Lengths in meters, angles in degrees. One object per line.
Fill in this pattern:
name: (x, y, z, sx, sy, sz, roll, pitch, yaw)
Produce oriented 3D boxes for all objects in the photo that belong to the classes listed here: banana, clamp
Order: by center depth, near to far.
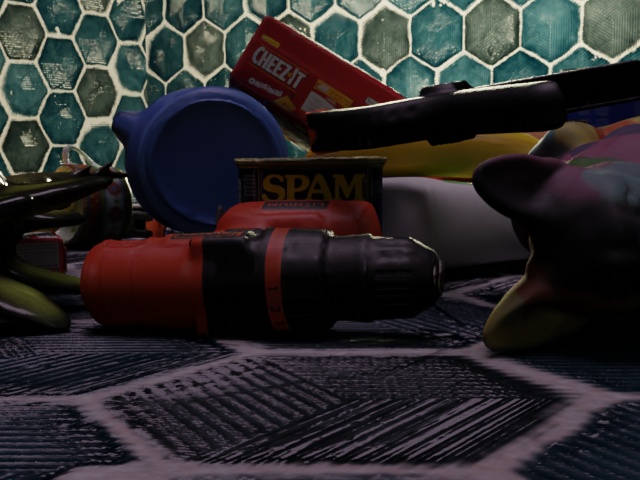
clamp: (0.077, -0.074, 0.628, 0.210, 0.036, 0.164, -6, 8, 27)
banana: (0.088, -0.060, 0.789, 0.197, 0.037, 0.070, 2, -19, -3)
clamp: (-0.204, -0.023, 1.083, 0.172, 0.039, 0.120, 9, 16, 38)

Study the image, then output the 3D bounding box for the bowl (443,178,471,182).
bowl: (0.083, -0.028, 0.976, 0.162, 0.055, 0.162, -4, 2, 0)

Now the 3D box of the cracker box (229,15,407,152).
cracker box: (-0.002, -0.125, 1.003, 0.164, 0.072, 0.214, 31, -1, -5)

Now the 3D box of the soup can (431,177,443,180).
soup can: (0.066, -0.038, 0.861, 0.068, 0.102, 0.068, 0, 5, 0)

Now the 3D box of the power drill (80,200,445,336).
power drill: (-0.016, 0.011, 0.595, 0.184, 0.057, 0.187, 0, 5, 13)

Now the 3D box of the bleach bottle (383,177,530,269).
bleach bottle: (0.152, -0.012, 0.809, 0.250, 0.068, 0.103, -1, 2, -33)

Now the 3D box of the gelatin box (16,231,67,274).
gelatin box: (-0.228, 0.013, 0.756, 0.089, 0.030, 0.073, -3, 5, -19)

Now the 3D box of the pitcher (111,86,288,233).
pitcher: (-0.083, -0.059, 0.864, 0.149, 0.145, 0.243, -18, 8, -7)

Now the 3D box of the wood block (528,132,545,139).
wood block: (0.267, -0.062, 0.997, 0.090, 0.091, 0.206, 34, -10, -24)

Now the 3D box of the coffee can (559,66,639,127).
coffee can: (0.213, -0.045, 0.721, 0.103, 0.140, 0.103, -1, 5, 0)

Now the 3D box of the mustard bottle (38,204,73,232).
mustard bottle: (-0.310, -0.025, 0.980, 0.096, 0.058, 0.192, -35, 24, -32)

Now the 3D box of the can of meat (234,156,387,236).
can of meat: (-0.007, -0.014, 0.725, 0.102, 0.084, 0.057, -1, 6, -8)
